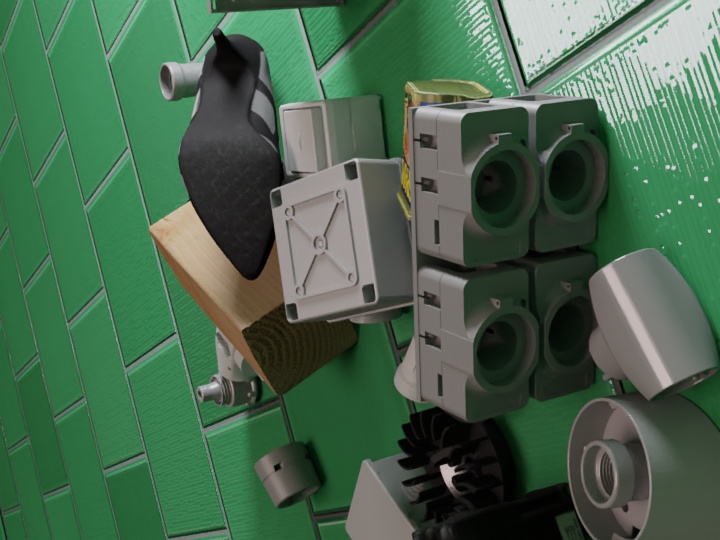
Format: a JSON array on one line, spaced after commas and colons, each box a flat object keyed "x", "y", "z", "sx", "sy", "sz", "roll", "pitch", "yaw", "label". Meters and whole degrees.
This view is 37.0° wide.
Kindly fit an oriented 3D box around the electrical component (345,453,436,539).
[{"x": 0.036, "y": 0.211, "z": 0.891, "sx": 0.099, "sy": 0.048, "sz": 0.099, "roll": 50, "pitch": 139, "yaw": 40, "label": "electrical component"}]

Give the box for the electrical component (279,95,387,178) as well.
[{"x": -0.029, "y": -0.108, "z": 0.884, "sx": 0.096, "sy": 0.061, "sz": 0.061, "roll": 9, "pitch": 107, "yaw": 59, "label": "electrical component"}]

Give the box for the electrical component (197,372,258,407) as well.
[{"x": -0.144, "y": 0.127, "z": 1.157, "sx": 0.048, "sy": 0.062, "sz": 0.048, "roll": 27, "pitch": 122, "yaw": 54, "label": "electrical component"}]

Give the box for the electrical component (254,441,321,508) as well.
[{"x": -0.070, "y": 0.204, "z": 1.067, "sx": 0.047, "sy": 0.055, "sz": 0.055, "roll": 61, "pitch": 146, "yaw": 21, "label": "electrical component"}]

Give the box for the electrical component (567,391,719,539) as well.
[{"x": 0.170, "y": 0.121, "z": 0.642, "sx": 0.099, "sy": 0.064, "sz": 0.099, "roll": 180, "pitch": 90, "yaw": -70, "label": "electrical component"}]

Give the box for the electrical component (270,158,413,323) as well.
[{"x": -0.010, "y": -0.020, "z": 0.809, "sx": 0.109, "sy": 0.056, "sz": 0.108, "roll": -15, "pitch": 81, "yaw": 47, "label": "electrical component"}]

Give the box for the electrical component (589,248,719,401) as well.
[{"x": 0.160, "y": 0.040, "z": 0.628, "sx": 0.079, "sy": 0.043, "sz": 0.077, "roll": -51, "pitch": 56, "yaw": 53, "label": "electrical component"}]

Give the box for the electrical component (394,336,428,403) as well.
[{"x": 0.051, "y": 0.073, "z": 0.830, "sx": 0.040, "sy": 0.040, "sz": 0.046, "roll": 49, "pitch": 133, "yaw": 41, "label": "electrical component"}]

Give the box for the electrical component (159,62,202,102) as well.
[{"x": -0.182, "y": -0.199, "z": 1.129, "sx": 0.040, "sy": 0.046, "sz": 0.040, "roll": 27, "pitch": 122, "yaw": 54, "label": "electrical component"}]

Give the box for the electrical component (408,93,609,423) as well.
[{"x": 0.093, "y": -0.010, "z": 0.665, "sx": 0.060, "sy": 0.105, "sz": 0.186, "roll": 20, "pitch": 117, "yaw": 56, "label": "electrical component"}]

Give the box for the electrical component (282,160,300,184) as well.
[{"x": -0.047, "y": -0.056, "z": 0.950, "sx": 0.077, "sy": 0.043, "sz": 0.079, "roll": -44, "pitch": 62, "yaw": 56, "label": "electrical component"}]

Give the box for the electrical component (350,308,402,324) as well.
[{"x": 0.000, "y": 0.000, "z": 0.888, "sx": 0.079, "sy": 0.043, "sz": 0.077, "roll": 9, "pitch": 107, "yaw": 58, "label": "electrical component"}]

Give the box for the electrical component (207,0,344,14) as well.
[{"x": -0.058, "y": -0.240, "z": 0.828, "sx": 0.063, "sy": 0.121, "sz": 0.078, "roll": 22, "pitch": 118, "yaw": 53, "label": "electrical component"}]

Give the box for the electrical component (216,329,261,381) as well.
[{"x": -0.115, "y": 0.083, "z": 1.111, "sx": 0.079, "sy": 0.043, "sz": 0.077, "roll": 46, "pitch": 137, "yaw": 44, "label": "electrical component"}]
